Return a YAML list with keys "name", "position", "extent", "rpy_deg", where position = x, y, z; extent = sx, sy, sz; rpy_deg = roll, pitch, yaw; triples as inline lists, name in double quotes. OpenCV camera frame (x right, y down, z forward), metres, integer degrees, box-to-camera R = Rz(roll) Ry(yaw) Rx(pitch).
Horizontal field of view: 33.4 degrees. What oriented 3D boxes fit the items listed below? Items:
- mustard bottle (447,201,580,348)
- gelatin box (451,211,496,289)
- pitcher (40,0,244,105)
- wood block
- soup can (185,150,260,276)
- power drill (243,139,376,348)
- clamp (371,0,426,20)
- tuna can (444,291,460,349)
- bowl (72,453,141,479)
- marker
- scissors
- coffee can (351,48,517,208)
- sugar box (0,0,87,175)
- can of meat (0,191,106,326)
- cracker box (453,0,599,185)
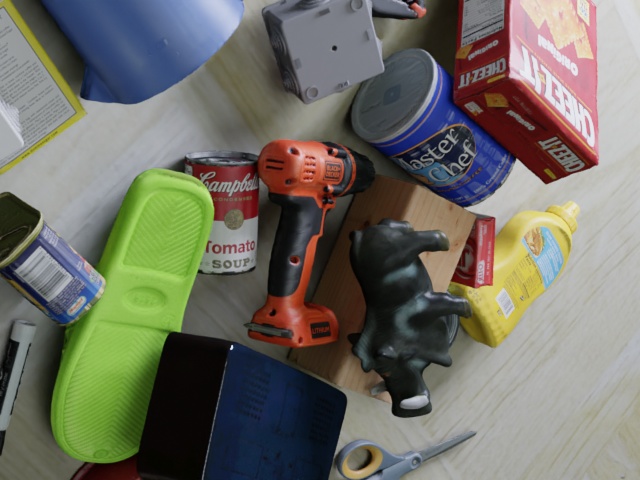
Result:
- name: "mustard bottle"
  position: [0.227, 0.024, 1.196]
  extent: [0.191, 0.058, 0.096]
  rpy_deg: [-44, 122, -18]
- name: "gelatin box"
  position: [0.142, 0.006, 1.112]
  extent: [0.030, 0.089, 0.073]
  rpy_deg: [-8, 106, -35]
- name: "pitcher"
  position: [-0.167, -0.239, 0.811]
  extent: [0.242, 0.145, 0.149]
  rpy_deg: [53, 45, -29]
- name: "wood block"
  position: [0.061, 0.048, 1.065]
  extent: [0.090, 0.091, 0.206]
  rpy_deg: [24, 88, -36]
- name: "soup can"
  position: [-0.088, -0.025, 0.956]
  extent: [0.068, 0.069, 0.102]
  rpy_deg: [-6, 106, -34]
- name: "power drill"
  position: [-0.007, 0.001, 0.991]
  extent: [0.184, 0.057, 0.188]
  rpy_deg: [0, 97, -61]
- name: "clamp"
  position: [0.032, -0.261, 1.001]
  extent: [0.120, 0.039, 0.171]
  rpy_deg: [-45, 116, -10]
- name: "tuna can"
  position: [0.109, 0.089, 1.144]
  extent: [0.085, 0.034, 0.086]
  rpy_deg: [-10, 107, -33]
- name: "bowl"
  position: [-0.153, 0.262, 0.963]
  extent: [0.161, 0.055, 0.162]
  rpy_deg: [1, 88, -24]
- name: "marker"
  position: [-0.264, 0.128, 0.900]
  extent: [0.020, 0.020, 0.121]
  rpy_deg: [14, 93, -37]
- name: "scissors"
  position: [0.091, 0.233, 1.179]
  extent: [0.201, 0.016, 0.096]
  rpy_deg: [-32, 118, -25]
- name: "coffee can"
  position: [0.114, -0.109, 1.056]
  extent: [0.140, 0.103, 0.103]
  rpy_deg: [33, 82, -36]
- name: "sugar box"
  position: [-0.267, -0.143, 0.814]
  extent: [0.093, 0.048, 0.176]
  rpy_deg: [-39, 118, -17]
- name: "can of meat"
  position: [-0.227, 0.017, 0.848]
  extent: [0.057, 0.102, 0.084]
  rpy_deg: [-48, 126, -13]
- name: "cracker box"
  position: [0.212, -0.190, 1.067]
  extent: [0.164, 0.072, 0.213]
  rpy_deg: [34, 50, -36]
